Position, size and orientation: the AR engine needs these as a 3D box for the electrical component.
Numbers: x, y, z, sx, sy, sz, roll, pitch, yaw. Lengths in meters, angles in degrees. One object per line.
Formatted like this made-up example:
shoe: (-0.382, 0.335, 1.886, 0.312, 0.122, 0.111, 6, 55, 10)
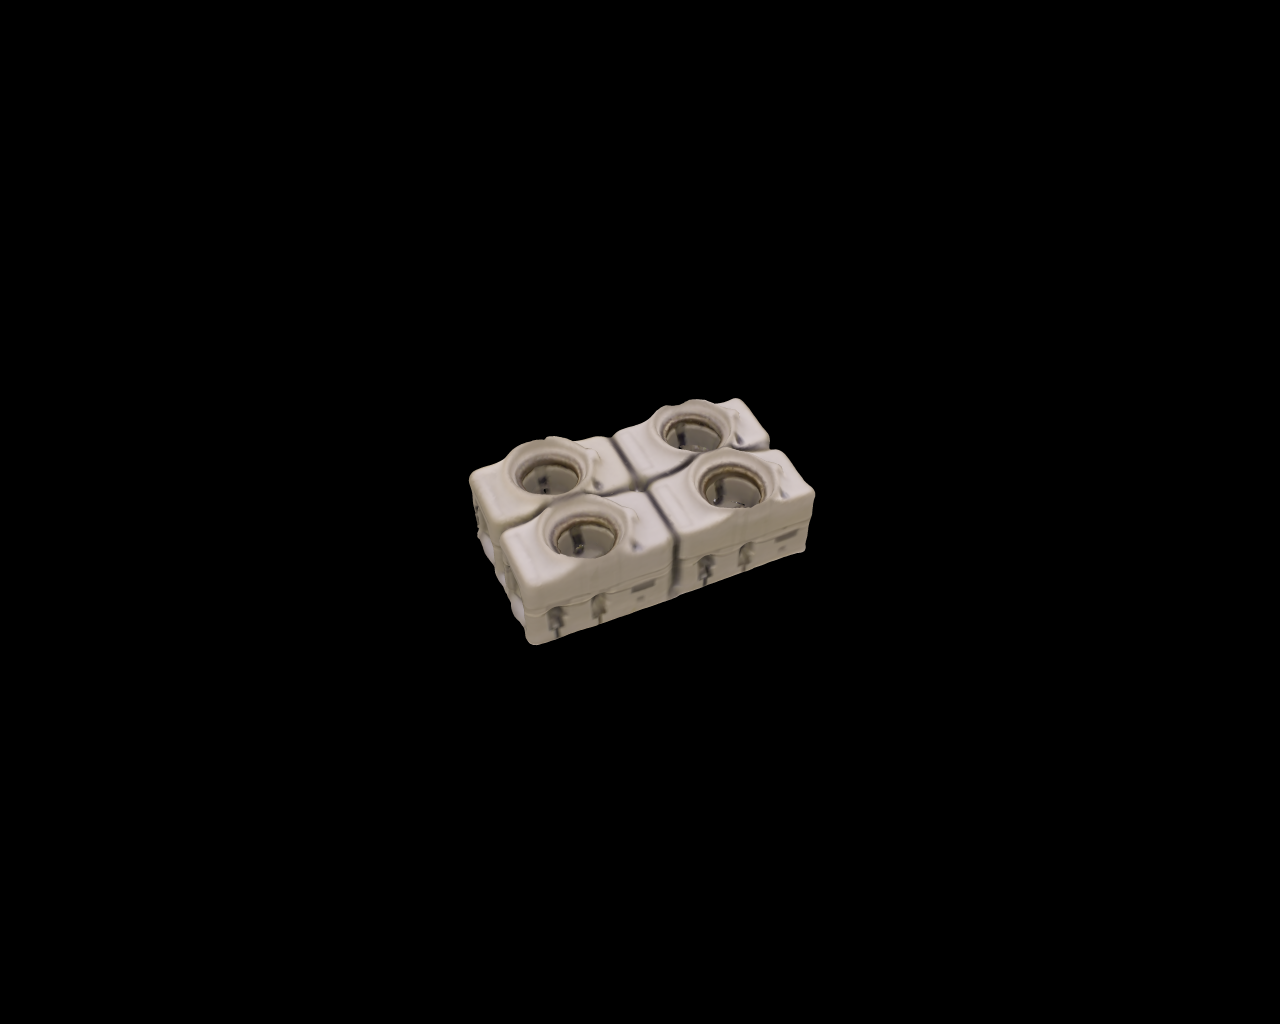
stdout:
electrical component: (0.001, -0.003, 0.650, 0.186, 0.060, 0.105, -17, 48, -16)
